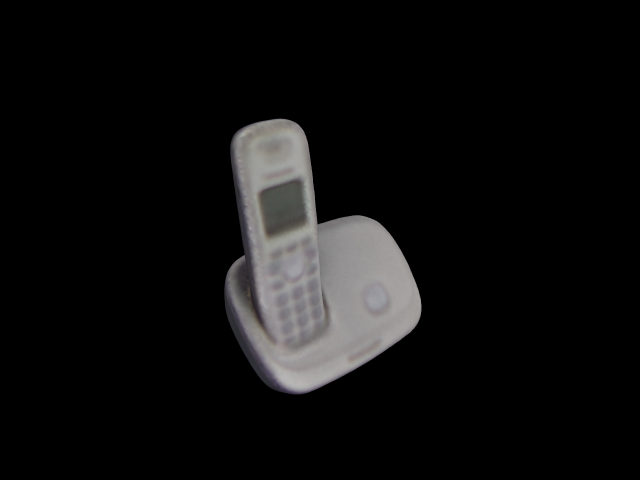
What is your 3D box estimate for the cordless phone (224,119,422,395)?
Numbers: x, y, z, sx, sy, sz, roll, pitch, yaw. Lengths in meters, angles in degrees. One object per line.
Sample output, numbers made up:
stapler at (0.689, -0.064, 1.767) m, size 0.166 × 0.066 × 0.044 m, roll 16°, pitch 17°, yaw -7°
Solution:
cordless phone at (0.004, 0.001, 0.400) m, size 0.148 × 0.185 × 0.093 m, roll -24°, pitch 38°, yaw -34°
